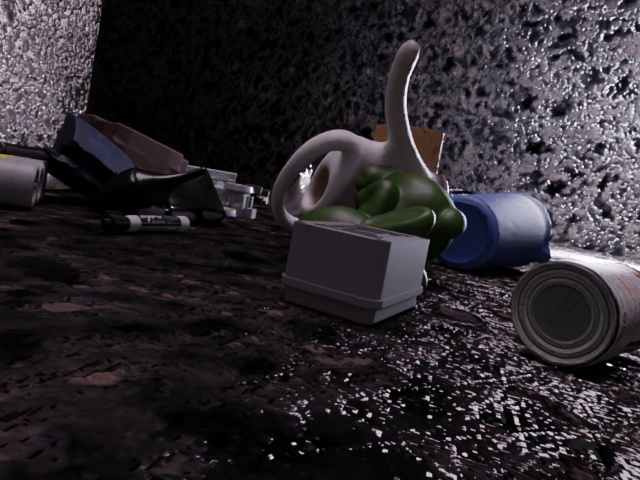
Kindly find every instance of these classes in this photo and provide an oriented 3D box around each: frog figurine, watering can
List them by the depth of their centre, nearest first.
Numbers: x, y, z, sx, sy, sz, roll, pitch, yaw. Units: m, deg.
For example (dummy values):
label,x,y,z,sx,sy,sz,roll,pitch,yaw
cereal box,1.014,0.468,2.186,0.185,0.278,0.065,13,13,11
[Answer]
label,x,y,z,sx,sy,sz,roll,pitch,yaw
watering can,0.079,-0.089,0.685,0.223,0.106,0.341,20,-42,-26
frog figurine,0.003,-0.045,0.886,0.159,0.123,0.137,46,-4,1
